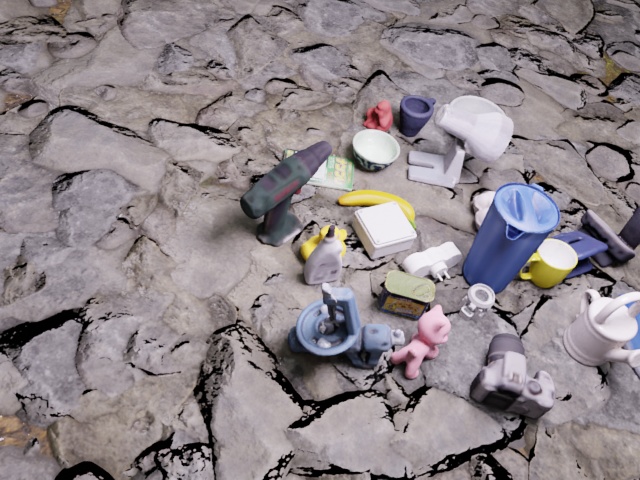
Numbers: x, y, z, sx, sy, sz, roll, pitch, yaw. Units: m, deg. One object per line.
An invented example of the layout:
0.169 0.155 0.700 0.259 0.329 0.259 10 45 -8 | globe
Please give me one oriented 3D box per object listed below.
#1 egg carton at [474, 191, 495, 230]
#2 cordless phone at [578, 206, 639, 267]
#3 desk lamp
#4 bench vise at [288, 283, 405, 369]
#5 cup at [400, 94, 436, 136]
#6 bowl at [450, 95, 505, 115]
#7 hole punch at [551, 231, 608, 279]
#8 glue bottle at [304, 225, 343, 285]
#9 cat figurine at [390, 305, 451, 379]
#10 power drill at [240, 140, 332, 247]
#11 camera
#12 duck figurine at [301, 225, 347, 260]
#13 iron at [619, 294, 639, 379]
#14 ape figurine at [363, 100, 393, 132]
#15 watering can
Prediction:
0.445 -0.059 1.380 0.150 0.069 0.107 7 51 -5 | egg carton
0.697 -0.039 1.337 0.094 0.185 0.147 -23 59 -26 | cordless phone
0.339 -0.232 1.404 0.203 0.213 0.118 9 51 -3 | desk lamp
0.053 0.144 1.047 0.208 0.220 0.121 -6 53 -15 | bench vise
0.260 -0.334 1.547 0.118 0.095 0.091 -29 62 -29 | cup
0.425 -0.319 1.580 0.167 0.075 0.167 5 51 -6 | bowl
0.587 0.021 1.329 0.109 0.091 0.101 -17 57 -22 | hole punch
0.014 0.027 1.163 0.078 0.173 0.037 -8 54 -16 | glue bottle
0.204 0.190 1.105 0.067 0.118 0.128 39 55 20 | cat figurine
-0.072 -0.091 1.218 0.075 0.208 0.230 40 56 20 | power drill
0.375 0.251 1.100 0.143 0.101 0.137 17 51 3 | camera
0.011 0.004 1.236 0.105 0.086 0.077 -12 55 -19 | duck figurine
0.714 0.204 1.175 0.118 0.141 0.258 5 51 -6 | iron
0.163 -0.335 1.532 0.076 0.092 0.077 -5 53 -14 | ape figurine
0.582 0.171 1.142 0.101 0.194 0.172 -25 60 -27 | watering can
